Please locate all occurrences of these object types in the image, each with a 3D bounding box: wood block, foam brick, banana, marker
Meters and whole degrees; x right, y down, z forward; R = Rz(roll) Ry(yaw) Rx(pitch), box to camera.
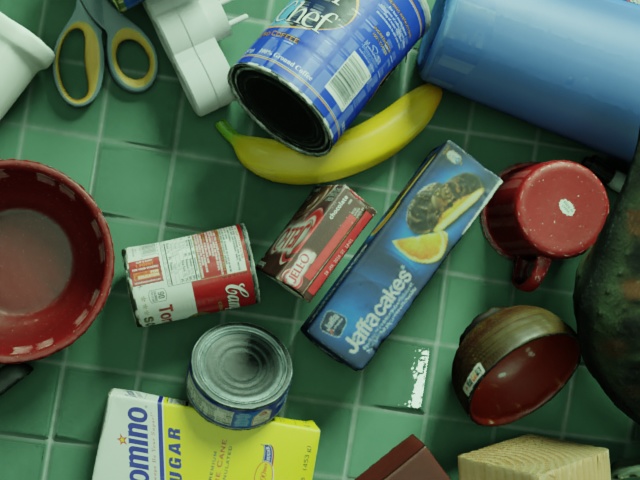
[{"bbox_3d":[0.180,0.274,0.869,0.090,0.090,0.206,-7,94,-37],"label":"wood block"},{"bbox_3d":[0.068,0.211,0.897,0.078,0.051,0.053,-37,96,-6],"label":"foam brick"},{"bbox_3d":[0.014,-0.086,0.903,0.197,0.037,0.069,-10,91,-8],"label":"banana"},{"bbox_3d":[0.284,-0.040,0.946,0.121,0.020,0.020,29,85,-6],"label":"marker"}]

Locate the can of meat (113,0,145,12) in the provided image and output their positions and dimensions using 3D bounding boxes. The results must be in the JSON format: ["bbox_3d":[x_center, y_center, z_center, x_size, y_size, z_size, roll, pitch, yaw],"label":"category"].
[{"bbox_3d":[-0.142,-0.238,0.831,0.084,0.057,0.102,-29,70,-6],"label":"can of meat"}]

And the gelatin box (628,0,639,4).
[{"bbox_3d":[0.301,-0.229,0.946,0.089,0.030,0.073,-16,92,-8],"label":"gelatin box"}]

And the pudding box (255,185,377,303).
[{"bbox_3d":[-0.006,0.001,0.860,0.039,0.113,0.090,38,84,-9],"label":"pudding box"}]

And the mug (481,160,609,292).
[{"bbox_3d":[0.188,-0.013,0.901,0.093,0.081,0.117,19,86,-7],"label":"mug"}]

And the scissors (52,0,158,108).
[{"bbox_3d":[-0.173,-0.207,0.880,0.096,0.016,0.202,8,96,-13],"label":"scissors"}]

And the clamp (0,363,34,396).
[{"bbox_3d":[-0.326,0.191,0.854,0.210,0.036,0.164,-8,90,-6],"label":"clamp"}]

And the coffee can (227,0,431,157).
[{"bbox_3d":[0.008,-0.152,0.856,0.103,0.103,0.140,40,72,-5],"label":"coffee can"}]

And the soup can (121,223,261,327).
[{"bbox_3d":[-0.105,0.029,0.870,0.102,0.068,0.068,-12,90,-7],"label":"soup can"}]

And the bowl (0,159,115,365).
[{"bbox_3d":[-0.245,0.017,0.858,0.162,0.055,0.162,0,89,-7],"label":"bowl"}]

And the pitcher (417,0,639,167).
[{"bbox_3d":[0.213,-0.158,0.884,0.242,0.145,0.149,18,66,-4],"label":"pitcher"}]

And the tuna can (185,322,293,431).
[{"bbox_3d":[-0.066,0.109,0.868,0.086,0.034,0.086,7,50,-9],"label":"tuna can"}]

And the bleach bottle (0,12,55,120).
[{"bbox_3d":[-0.323,-0.075,0.843,0.102,0.068,0.251,33,87,11],"label":"bleach bottle"}]

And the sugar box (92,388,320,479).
[{"bbox_3d":[-0.095,0.183,0.879,0.176,0.048,0.093,10,88,-8],"label":"sugar box"}]
